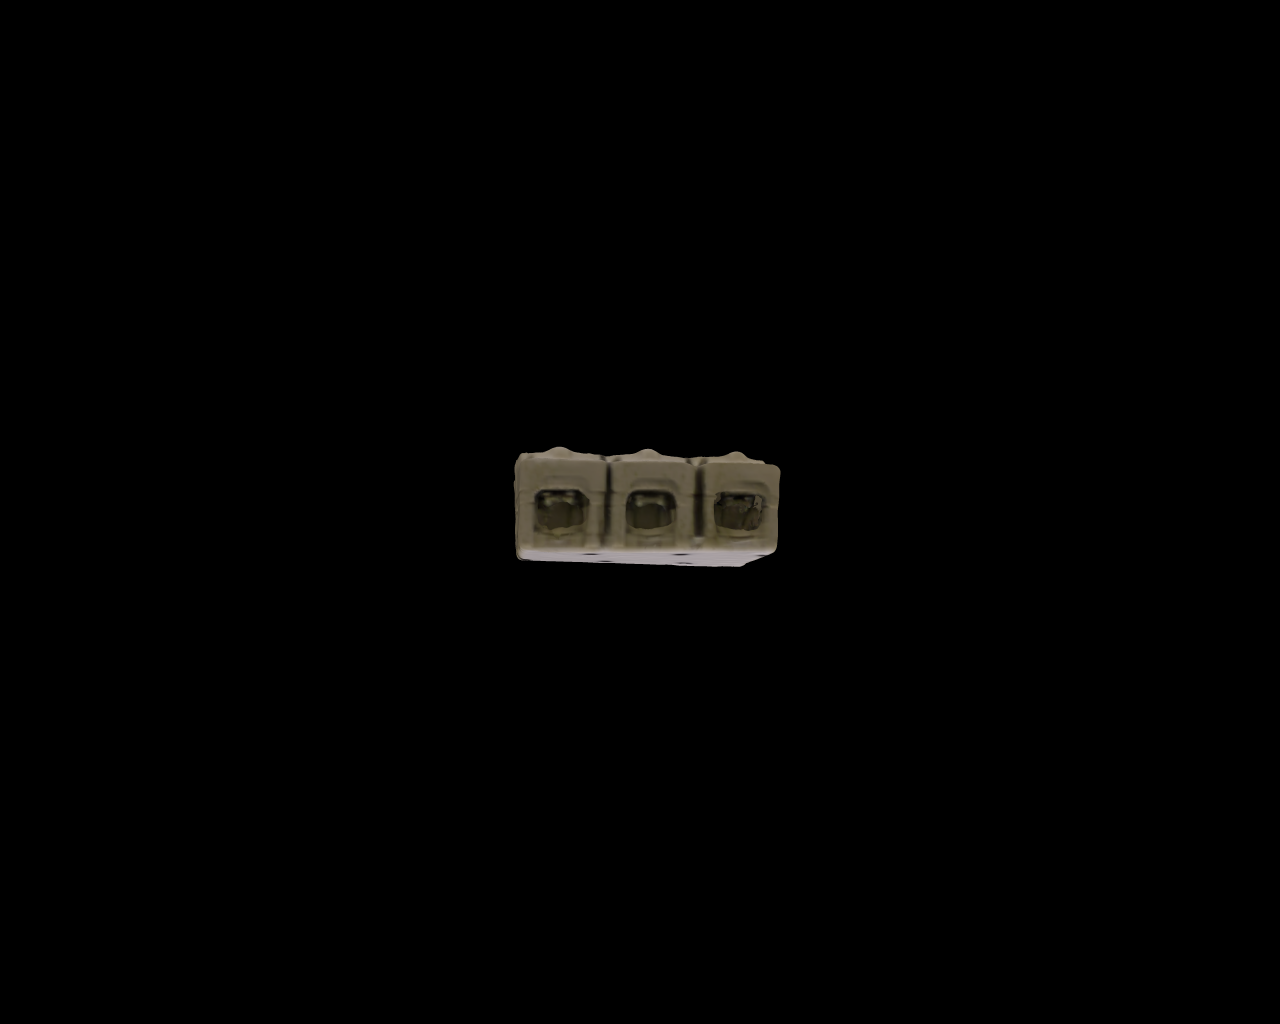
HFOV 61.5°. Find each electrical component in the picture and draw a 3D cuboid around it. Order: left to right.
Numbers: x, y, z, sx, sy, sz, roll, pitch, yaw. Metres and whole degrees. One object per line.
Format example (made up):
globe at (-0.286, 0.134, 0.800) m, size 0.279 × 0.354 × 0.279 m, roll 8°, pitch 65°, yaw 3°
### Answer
electrical component at (0.001, -0.003, 0.650) m, size 0.150 × 0.061 × 0.089 m, roll 1°, pitch -7°, yaw -9°
